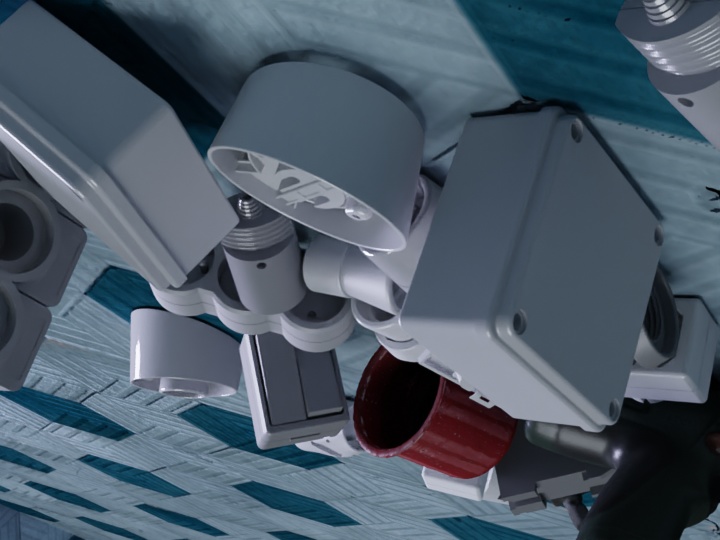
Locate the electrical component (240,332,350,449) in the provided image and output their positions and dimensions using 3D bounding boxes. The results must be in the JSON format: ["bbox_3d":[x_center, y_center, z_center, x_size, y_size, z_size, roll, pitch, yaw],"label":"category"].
[{"bbox_3d":[-0.049,0.073,0.773,0.062,0.096,0.061,-8,162,-14],"label":"electrical component"}]

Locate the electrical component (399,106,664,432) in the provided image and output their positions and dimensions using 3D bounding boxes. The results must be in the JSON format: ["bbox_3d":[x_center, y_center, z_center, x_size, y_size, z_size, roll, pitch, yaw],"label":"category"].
[{"bbox_3d":[0.081,0.002,0.481,0.056,0.108,0.109,1,153,41],"label":"electrical component"}]

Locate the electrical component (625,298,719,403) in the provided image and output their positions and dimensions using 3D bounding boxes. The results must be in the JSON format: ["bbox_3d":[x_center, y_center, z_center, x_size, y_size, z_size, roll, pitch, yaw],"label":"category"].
[{"bbox_3d":[0.162,0.052,0.618,0.083,0.047,0.076,0,152,36],"label":"electrical component"}]

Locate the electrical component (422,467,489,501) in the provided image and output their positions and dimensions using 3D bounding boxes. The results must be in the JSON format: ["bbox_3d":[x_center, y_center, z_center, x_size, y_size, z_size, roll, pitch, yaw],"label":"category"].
[{"bbox_3d":[0.079,0.138,0.854,0.047,0.065,0.076,11,157,16],"label":"electrical component"}]

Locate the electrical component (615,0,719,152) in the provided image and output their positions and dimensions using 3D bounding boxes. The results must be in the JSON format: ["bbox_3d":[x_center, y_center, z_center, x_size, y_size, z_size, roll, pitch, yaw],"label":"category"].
[{"bbox_3d":[0.121,-0.072,0.363,0.081,0.043,0.043,33,153,-33],"label":"electrical component"}]

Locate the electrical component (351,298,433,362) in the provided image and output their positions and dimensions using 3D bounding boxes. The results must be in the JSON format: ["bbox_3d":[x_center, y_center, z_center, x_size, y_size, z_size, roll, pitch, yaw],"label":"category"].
[{"bbox_3d":[0.026,0.027,0.664,0.045,0.045,0.055,3,154,31],"label":"electrical component"}]

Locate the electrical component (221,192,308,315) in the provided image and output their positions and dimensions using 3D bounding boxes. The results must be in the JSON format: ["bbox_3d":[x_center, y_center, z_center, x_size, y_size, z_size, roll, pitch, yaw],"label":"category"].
[{"bbox_3d":[-0.058,-0.015,0.624,0.043,0.043,0.081,11,143,17],"label":"electrical component"}]

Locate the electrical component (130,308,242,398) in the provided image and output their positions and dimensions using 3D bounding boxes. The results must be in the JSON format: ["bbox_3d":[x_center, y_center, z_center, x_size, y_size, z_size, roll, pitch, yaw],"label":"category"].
[{"bbox_3d":[-0.147,0.073,0.906,0.099,0.064,0.099,4,164,1],"label":"electrical component"}]

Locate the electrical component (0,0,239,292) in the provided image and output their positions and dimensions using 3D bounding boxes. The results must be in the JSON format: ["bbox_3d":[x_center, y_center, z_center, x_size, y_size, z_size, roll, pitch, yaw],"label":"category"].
[{"bbox_3d":[-0.124,-0.057,0.516,0.109,0.056,0.108,38,167,25],"label":"electrical component"}]

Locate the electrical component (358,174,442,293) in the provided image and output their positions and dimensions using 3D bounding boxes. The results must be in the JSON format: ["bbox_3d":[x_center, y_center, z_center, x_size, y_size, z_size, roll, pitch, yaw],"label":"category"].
[{"bbox_3d":[0.032,-0.016,0.547,0.047,0.055,0.055,38,151,-32],"label":"electrical component"}]

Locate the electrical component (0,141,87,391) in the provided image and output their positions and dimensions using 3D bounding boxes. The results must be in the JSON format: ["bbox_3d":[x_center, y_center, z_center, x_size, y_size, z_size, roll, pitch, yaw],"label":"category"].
[{"bbox_3d":[-0.204,-0.019,0.587,0.062,0.150,0.089,-3,150,43],"label":"electrical component"}]

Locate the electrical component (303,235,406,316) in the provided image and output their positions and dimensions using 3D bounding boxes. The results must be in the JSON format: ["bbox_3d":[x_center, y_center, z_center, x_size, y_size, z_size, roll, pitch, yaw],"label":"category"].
[{"bbox_3d":[0.000,0.000,0.627,0.065,0.044,0.044,10,157,31],"label":"electrical component"}]

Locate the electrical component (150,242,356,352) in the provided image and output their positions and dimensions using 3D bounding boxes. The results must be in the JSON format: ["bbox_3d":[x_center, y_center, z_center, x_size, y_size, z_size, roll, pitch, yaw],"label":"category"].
[{"bbox_3d":[-0.070,0.017,0.702,0.138,0.052,0.073,15,158,5],"label":"electrical component"}]

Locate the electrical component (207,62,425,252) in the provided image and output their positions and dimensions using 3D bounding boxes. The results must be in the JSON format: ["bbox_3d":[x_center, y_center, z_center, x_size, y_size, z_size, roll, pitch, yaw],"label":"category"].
[{"bbox_3d":[-0.019,-0.048,0.496,0.099,0.064,0.099,15,158,6],"label":"electrical component"}]

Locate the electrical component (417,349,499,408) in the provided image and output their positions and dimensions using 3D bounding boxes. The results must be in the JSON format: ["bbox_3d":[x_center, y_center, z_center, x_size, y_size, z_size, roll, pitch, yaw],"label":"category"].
[{"bbox_3d":[0.076,0.041,0.616,0.042,0.063,0.081,29,114,-24],"label":"electrical component"}]

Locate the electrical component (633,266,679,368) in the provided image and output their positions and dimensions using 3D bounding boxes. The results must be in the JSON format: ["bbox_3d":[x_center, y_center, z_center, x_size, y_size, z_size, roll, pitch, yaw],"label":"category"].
[{"bbox_3d":[0.127,0.025,0.555,0.057,0.078,0.058,-16,103,35],"label":"electrical component"}]

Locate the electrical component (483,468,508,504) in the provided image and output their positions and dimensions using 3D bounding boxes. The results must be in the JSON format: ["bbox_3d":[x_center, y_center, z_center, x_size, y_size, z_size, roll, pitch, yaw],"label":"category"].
[{"bbox_3d":[0.128,0.173,0.918,0.047,0.055,0.055,16,158,-6],"label":"electrical component"}]

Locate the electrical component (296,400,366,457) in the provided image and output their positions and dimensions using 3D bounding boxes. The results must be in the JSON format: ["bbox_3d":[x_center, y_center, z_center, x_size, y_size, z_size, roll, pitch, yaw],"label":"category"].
[{"bbox_3d":[-0.036,0.133,0.958,0.079,0.043,0.077,34,153,-32],"label":"electrical component"}]
